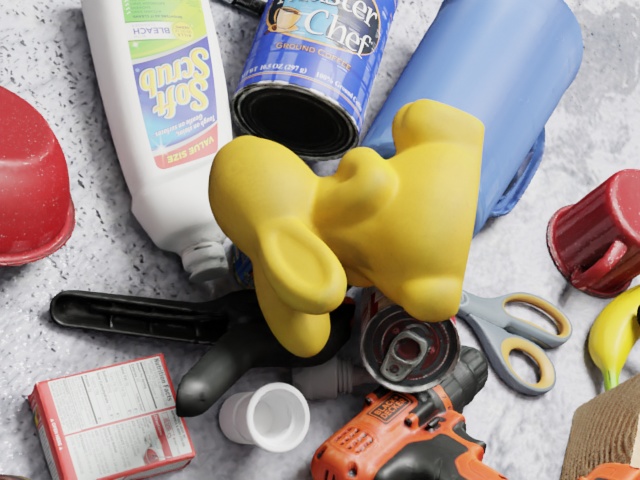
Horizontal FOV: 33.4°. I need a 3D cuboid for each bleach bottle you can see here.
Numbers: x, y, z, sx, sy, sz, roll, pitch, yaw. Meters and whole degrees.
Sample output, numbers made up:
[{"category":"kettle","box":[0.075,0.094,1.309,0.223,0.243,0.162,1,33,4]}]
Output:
[{"category":"bleach bottle","box":[-0.105,-0.090,0.792,0.102,0.068,0.251,-6,69,-30]}]

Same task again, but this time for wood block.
[{"category":"wood block","box":[0.297,0.198,0.814,0.206,0.091,0.090,30,54,-9]}]

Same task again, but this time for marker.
[{"category":"marker","box":[-0.031,-0.193,0.912,0.121,0.020,0.020,21,56,-15]}]

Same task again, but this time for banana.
[{"category":"banana","box":[0.290,0.068,0.920,0.197,0.037,0.069,-24,94,-33]}]

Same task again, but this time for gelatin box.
[{"category":"gelatin box","box":[-0.132,0.119,0.680,0.089,0.030,0.073,-11,67,-31]}]

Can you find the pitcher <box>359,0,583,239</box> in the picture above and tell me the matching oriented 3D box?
[{"category":"pitcher","box":[0.121,-0.094,0.859,0.149,0.145,0.242,32,49,2]}]

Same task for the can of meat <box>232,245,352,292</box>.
[{"category":"can of meat","box":[-0.005,0.001,0.776,0.102,0.084,0.057,5,61,-25]}]

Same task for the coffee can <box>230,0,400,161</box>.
[{"category":"coffee can","box":[-0.002,-0.148,0.837,0.102,0.103,0.140,23,64,-14]}]

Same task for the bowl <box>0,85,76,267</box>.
[{"category":"bowl","box":[-0.223,-0.057,0.680,0.162,0.055,0.162,25,30,-16]}]

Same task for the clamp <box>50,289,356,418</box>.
[{"category":"clamp","box":[-0.051,0.065,0.704,0.209,0.036,0.165,-1,20,-35]}]

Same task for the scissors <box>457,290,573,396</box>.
[{"category":"scissors","box":[0.114,0.066,0.842,0.201,0.016,0.096,13,58,-20]}]

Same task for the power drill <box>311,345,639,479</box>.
[{"category":"power drill","box":[0.115,0.148,0.721,0.188,0.057,0.184,22,37,33]}]

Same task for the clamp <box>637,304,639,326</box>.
[{"category":"clamp","box":[0.318,0.119,0.883,0.120,0.039,0.171,0,74,-26]}]

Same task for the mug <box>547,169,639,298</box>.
[{"category":"mug","box":[0.250,-0.002,0.908,0.093,0.082,0.117,44,53,2]}]

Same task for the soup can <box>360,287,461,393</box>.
[{"category":"soup can","box":[0.063,0.056,0.762,0.068,0.068,0.102,32,17,-8]}]
